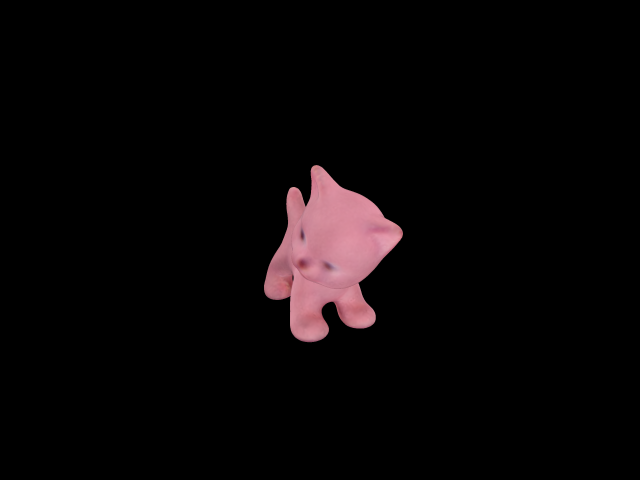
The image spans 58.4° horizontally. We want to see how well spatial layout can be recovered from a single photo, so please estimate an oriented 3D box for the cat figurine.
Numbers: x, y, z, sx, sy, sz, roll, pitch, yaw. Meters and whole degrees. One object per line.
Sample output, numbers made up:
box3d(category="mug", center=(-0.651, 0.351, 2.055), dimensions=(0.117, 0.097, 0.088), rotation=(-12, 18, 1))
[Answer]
box3d(category="cat figurine", center=(0.004, 0.001, 0.400), dimensions=(0.067, 0.118, 0.127), rotation=(-9, 23, -22))
